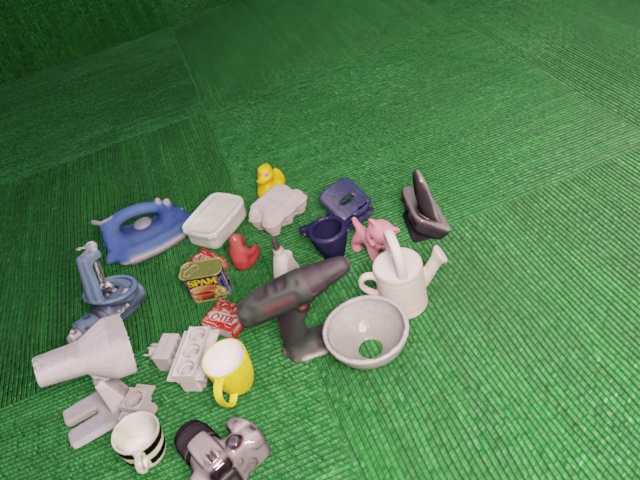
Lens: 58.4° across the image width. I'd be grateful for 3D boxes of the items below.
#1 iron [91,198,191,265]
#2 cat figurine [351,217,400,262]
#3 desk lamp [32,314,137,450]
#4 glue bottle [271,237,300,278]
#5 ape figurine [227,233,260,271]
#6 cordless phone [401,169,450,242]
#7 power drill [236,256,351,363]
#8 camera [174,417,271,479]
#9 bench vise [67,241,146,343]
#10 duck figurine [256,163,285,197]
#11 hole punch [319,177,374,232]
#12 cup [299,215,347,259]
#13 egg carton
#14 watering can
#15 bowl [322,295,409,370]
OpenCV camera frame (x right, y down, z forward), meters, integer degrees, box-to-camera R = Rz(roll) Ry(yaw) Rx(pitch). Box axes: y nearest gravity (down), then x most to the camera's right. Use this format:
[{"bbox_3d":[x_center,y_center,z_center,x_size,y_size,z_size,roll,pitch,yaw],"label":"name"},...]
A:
[{"bbox_3d":[-0.452,-0.043,1.487,0.258,0.142,0.118,-26,42,-11],"label":"iron"},{"bbox_3d":[0.121,-0.014,1.291,0.067,0.118,0.127,-39,46,-25],"label":"cat figurine"},{"bbox_3d":[-0.428,0.262,1.086,0.203,0.214,0.117,-30,43,-15],"label":"desk lamp"},{"bbox_3d":[-0.076,0.058,1.232,0.037,0.173,0.078,6,46,23],"label":"glue bottle"},{"bbox_3d":[-0.190,0.021,1.370,0.077,0.092,0.076,8,46,25],"label":"ape figurine"},{"bbox_3d":[0.231,-0.101,1.301,0.094,0.185,0.147,-17,41,-1],"label":"cordless phone"},{"bbox_3d":[-0.035,0.137,1.103,0.229,0.209,0.075,-19,41,-3],"label":"power drill"},{"bbox_3d":[-0.183,0.357,0.989,0.143,0.101,0.136,-39,46,-24],"label":"camera"},{"bbox_3d":[-0.477,0.124,1.249,0.121,0.220,0.207,-6,42,11],"label":"bench vise"},{"bbox_3d":[-0.141,-0.171,1.573,0.077,0.086,0.105,8,46,25],"label":"duck figurine"},{"bbox_3d":[0.066,-0.090,1.413,0.109,0.091,0.100,-38,46,-23],"label":"hole punch"},{"bbox_3d":[0.012,0.005,1.322,0.117,0.095,0.092,4,45,21],"label":"cup"},{"bbox_3d":[-0.108,-0.081,1.474,0.107,0.069,0.150,22,53,35],"label":"egg carton"},{"bbox_3d":[0.163,0.057,1.140,0.173,0.194,0.100,-29,43,-15],"label":"watering can"},{"bbox_3d":[0.093,0.190,1.106,0.167,0.075,0.167,-9,41,8],"label":"bowl"}]
